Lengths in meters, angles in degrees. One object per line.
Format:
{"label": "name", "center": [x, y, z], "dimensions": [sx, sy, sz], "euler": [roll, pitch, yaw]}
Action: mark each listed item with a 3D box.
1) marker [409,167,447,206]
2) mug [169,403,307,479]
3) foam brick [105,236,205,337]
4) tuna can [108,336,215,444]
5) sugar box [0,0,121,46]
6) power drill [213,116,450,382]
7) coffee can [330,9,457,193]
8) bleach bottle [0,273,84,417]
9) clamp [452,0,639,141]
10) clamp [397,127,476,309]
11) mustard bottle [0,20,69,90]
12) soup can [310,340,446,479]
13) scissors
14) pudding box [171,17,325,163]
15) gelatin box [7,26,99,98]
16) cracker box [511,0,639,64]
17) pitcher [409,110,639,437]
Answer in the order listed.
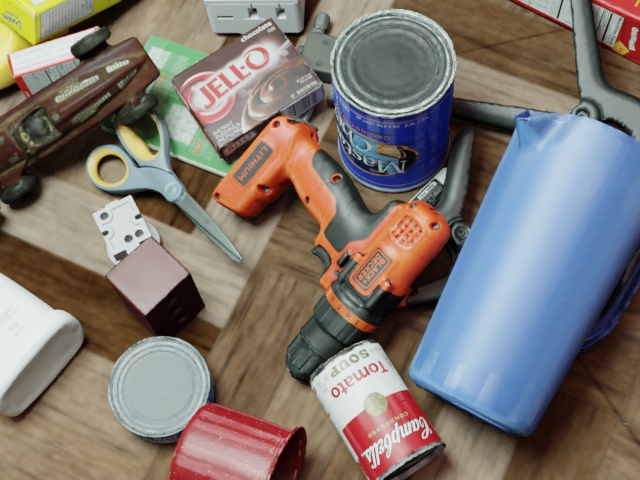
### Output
{"label": "marker", "center": [0.075, -0.018, 0.943], "dimensions": [0.121, 0.020, 0.020], "euler": [-44, 71, -13]}
{"label": "mug", "center": [-0.068, 0.189, 0.840], "dimensions": [0.081, 0.093, 0.117], "euler": [17, 106, 16]}
{"label": "foam brick", "center": [-0.138, 0.043, 0.903], "dimensions": [0.053, 0.078, 0.051], "euler": [-43, 70, -13]}
{"label": "tuna can", "center": [-0.131, 0.126, 0.892], "dimensions": [0.086, 0.034, 0.086], "euler": [-2, 68, 4]}
{"label": "sugar box", "center": [-0.235, -0.258, 1.022], "dimensions": [0.093, 0.048, 0.175], "euler": [39, 50, 18]}
{"label": "power drill", "center": [-0.006, 0.001, 0.902], "dimensions": [0.184, 0.057, 0.188], "euler": [-49, 67, 12]}
{"label": "coffee can", "center": [0.063, -0.116, 0.919], "dimensions": [0.103, 0.140, 0.103], "euler": [-2, 67, 4]}
{"label": "bleach bottle", "center": [-0.330, 0.043, 0.928], "dimensions": [0.251, 0.068, 0.102], "euler": [34, 73, 19]}
{"label": "clamp", "center": [0.235, -0.118, 0.941], "dimensions": [0.210, 0.036, 0.165], "euler": [42, 102, 14]}
{"label": "clamp", "center": [0.116, -0.015, 0.922], "dimensions": [0.171, 0.039, 0.120], "euler": [-37, 79, -13]}
{"label": "mustard bottle", "center": [-0.335, -0.182, 1.022], "dimensions": [0.191, 0.058, 0.096], "euler": [-17, 60, -2]}
{"label": "soup can", "center": [0.045, 0.140, 0.854], "dimensions": [0.068, 0.068, 0.102], "euler": [-30, 68, -8]}
{"label": "scissors", "center": [-0.147, -0.037, 0.951], "dimensions": [0.096, 0.016, 0.202], "euler": [-35, 65, 13]}
{"label": "pudding box", "center": [-0.065, -0.137, 0.975], "dimensions": [0.113, 0.039, 0.090], "euler": [-32, 68, -9]}
{"label": "gelatin box", "center": [-0.236, -0.157, 0.996], "dimensions": [0.089, 0.073, 0.030], "euler": [-19, 67, -3]}
{"label": "cracker box", "center": [0.281, -0.274, 1.004], "dimensions": [0.214, 0.072, 0.164], "euler": [31, 74, 15]}
{"label": "pitcher", "center": [0.177, 0.032, 0.850], "dimensions": [0.149, 0.145, 0.243], "euler": [26, 85, 12]}
